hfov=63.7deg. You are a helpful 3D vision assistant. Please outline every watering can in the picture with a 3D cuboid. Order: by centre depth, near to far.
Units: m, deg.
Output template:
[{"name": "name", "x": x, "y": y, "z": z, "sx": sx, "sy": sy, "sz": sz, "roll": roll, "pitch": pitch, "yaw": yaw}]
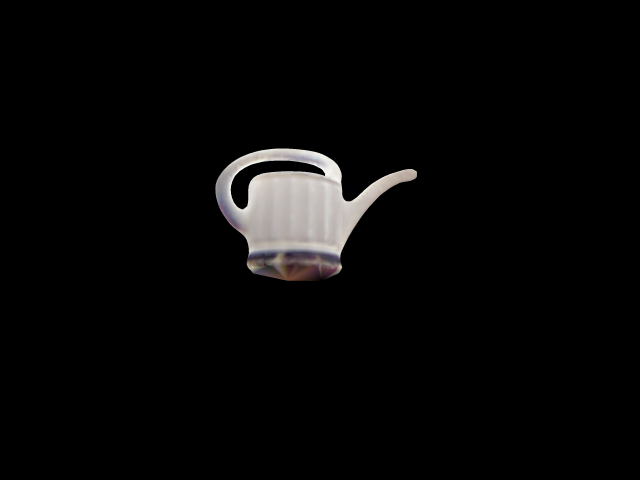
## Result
[{"name": "watering can", "x": 0.003, "y": -0.043, "z": 0.850, "sx": 0.348, "sy": 0.227, "sz": 0.102, "roll": 3, "pitch": -16, "yaw": -11}]
